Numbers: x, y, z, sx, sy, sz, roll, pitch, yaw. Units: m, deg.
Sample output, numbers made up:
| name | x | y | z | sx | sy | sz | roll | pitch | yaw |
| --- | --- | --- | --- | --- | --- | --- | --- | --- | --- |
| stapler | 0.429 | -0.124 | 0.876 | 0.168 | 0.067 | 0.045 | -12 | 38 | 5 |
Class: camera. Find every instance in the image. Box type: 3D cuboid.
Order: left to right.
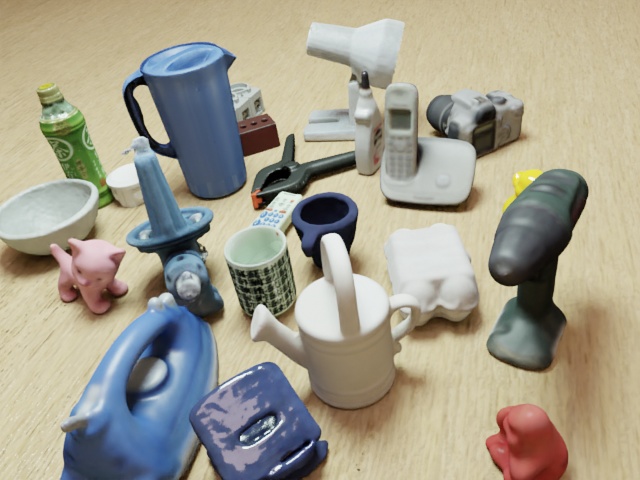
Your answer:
| name | x | y | z | sx | sy | sz | roll | pitch | yaw |
| --- | --- | --- | --- | --- | --- | --- | --- | --- | --- |
| camera | 0.265 | -0.224 | 1.017 | 0.143 | 0.101 | 0.136 | -24 | 40 | -18 |

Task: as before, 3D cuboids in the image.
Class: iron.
| name | x | y | z | sx | sy | sz | roll | pitch | yaw |
| --- | --- | --- | --- | --- | --- | --- | --- | --- | --- |
| iron | -0.185 | 0.141 | 0.613 | 0.118 | 0.142 | 0.258 | 1 | 39 | 14 |

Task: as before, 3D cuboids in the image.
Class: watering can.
| name | x | y | z | sx | sy | sz | roll | pitch | yaw |
| --- | --- | --- | --- | --- | --- | --- | --- | --- | --- |
| watering can | 0.017 | 0.083 | 0.601 | 0.173 | 0.194 | 0.100 | -25 | 41 | -19 |

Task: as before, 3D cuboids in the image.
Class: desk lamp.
| name | x | y | z | sx | sy | sz | roll | pitch | yaw |
| --- | --- | --- | --- | --- | --- | --- | --- | --- | --- |
| desk lamp | 0.060 | -0.299 | 1.062 | 0.203 | 0.214 | 0.118 | 0 | 39 | 12 |

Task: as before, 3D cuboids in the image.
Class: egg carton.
| name | x | y | z | sx | sy | sz | roll | pitch | yaw |
| --- | --- | --- | --- | --- | --- | --- | --- | --- | --- |
| egg carton | 0.141 | 0.041 | 0.731 | 0.107 | 0.069 | 0.150 | -8 | 38 | 2 |

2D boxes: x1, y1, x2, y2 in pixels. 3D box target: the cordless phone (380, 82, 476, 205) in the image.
| name | x | y | z | sx | sy | sz | roll | pitch | yaw |
| --- | --- | --- | --- | --- | --- | --- | --- | --- | --- |
| cordless phone | 0.162 | -0.146 | 0.870 | 0.147 | 0.185 | 0.094 | 5 | 40 | 18 |

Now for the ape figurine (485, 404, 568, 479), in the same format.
| name | x | y | z | sx | sy | sz | roll | pitch | yaw |
| --- | --- | --- | --- | --- | --- | --- | --- | --- | --- |
| ape figurine | 0.189 | 0.182 | 0.523 | 0.076 | 0.092 | 0.078 | 11 | 42 | 24 |

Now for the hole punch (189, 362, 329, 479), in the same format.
| name | x | y | z | sx | sy | sz | roll | pitch | yaw |
| --- | --- | --- | --- | --- | --- | --- | --- | --- | --- |
| hole punch | -0.058 | 0.190 | 0.565 | 0.109 | 0.091 | 0.100 | -30 | 42 | -24 |

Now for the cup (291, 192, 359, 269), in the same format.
| name | x | y | z | sx | sy | sz | roll | pitch | yaw |
| --- | --- | --- | --- | --- | --- | --- | --- | --- | --- |
| cup | 0.007 | 0.003 | 0.787 | 0.091 | 0.095 | 0.118 | 7 | 41 | 20 |

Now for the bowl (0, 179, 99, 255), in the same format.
| name | x | y | z | sx | sy | sz | roll | pitch | yaw |
| --- | --- | --- | --- | --- | --- | --- | --- | --- | --- |
| bowl | -0.434 | -0.027 | 0.933 | 0.167 | 0.075 | 0.167 | -6 | 38 | 5 |

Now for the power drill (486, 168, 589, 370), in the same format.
| name | x | y | z | sx | sy | sz | roll | pitch | yaw |
| --- | --- | --- | --- | --- | --- | --- | --- | --- | --- |
| power drill | 0.227 | 0.034 | 0.608 | 0.075 | 0.209 | 0.230 | 15 | 44 | 28 |

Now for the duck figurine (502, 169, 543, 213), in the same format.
| name | x | y | z | sx | sy | sz | roll | pitch | yaw |
| --- | --- | --- | --- | --- | --- | --- | --- | --- | --- |
| duck figurine | 0.301 | -0.056 | 0.807 | 0.077 | 0.086 | 0.104 | -14 | 38 | -5 |

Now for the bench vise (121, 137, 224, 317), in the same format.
| name | x | y | z | sx | sy | sz | roll | pitch | yaw |
| --- | --- | --- | --- | --- | --- | --- | --- | --- | --- |
| bench vise | -0.184 | -0.017 | 0.750 | 0.122 | 0.220 | 0.206 | -31 | 43 | -26 |

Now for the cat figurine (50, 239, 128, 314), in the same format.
| name | x | y | z | sx | sy | sz | roll | pitch | yaw |
| --- | --- | --- | --- | --- | --- | --- | --- | --- | --- |
| cat figurine | -0.323 | 0.036 | 0.795 | 0.127 | 0.118 | 0.067 | 12 | 43 | 26 |

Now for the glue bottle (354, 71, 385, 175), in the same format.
| name | x | y | z | sx | sy | sz | roll | pitch | yaw |
| --- | --- | --- | --- | --- | --- | --- | --- | --- | --- |
| glue bottle | 0.081 | -0.201 | 0.966 | 0.037 | 0.173 | 0.078 | 10 | 42 | 23 |
